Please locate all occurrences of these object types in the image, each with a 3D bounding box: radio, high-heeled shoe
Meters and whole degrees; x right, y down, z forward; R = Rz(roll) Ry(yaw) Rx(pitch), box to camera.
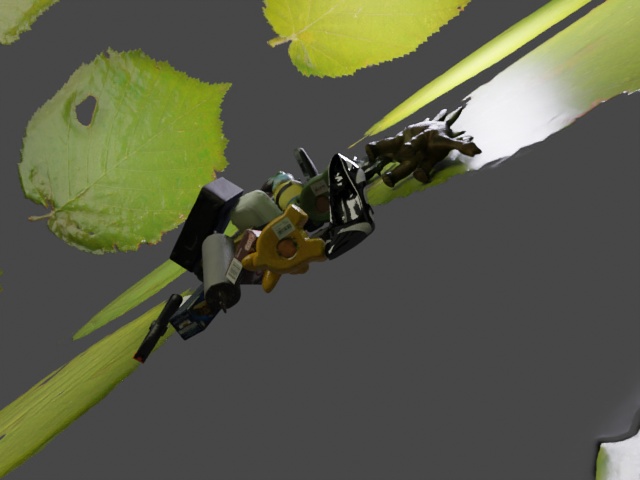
[{"bbox_3d":[-0.285,-0.036,1.345,0.229,0.073,0.131,-61,-5,21],"label":"radio"},{"bbox_3d":[0.036,-0.069,0.993,0.086,0.145,0.249,-29,11,31],"label":"high-heeled shoe"}]

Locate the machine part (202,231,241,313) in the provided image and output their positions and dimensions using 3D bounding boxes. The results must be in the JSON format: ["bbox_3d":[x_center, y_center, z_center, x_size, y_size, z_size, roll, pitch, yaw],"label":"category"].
[{"bbox_3d":[-0.215,0.065,1.165,0.079,0.079,0.243,-33,40,11],"label":"machine part"}]

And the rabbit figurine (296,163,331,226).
[{"bbox_3d":[0.030,-0.093,1.195,0.159,0.121,0.170,-34,1,30],"label":"rabbit figurine"}]

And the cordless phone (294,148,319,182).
[{"bbox_3d":[0.003,-0.153,1.329,0.089,0.184,0.147,-33,10,-13],"label":"cordless phone"}]

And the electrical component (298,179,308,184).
[{"bbox_3d":[-0.040,-0.108,1.470,0.134,0.058,0.115,16,49,38],"label":"electrical component"}]

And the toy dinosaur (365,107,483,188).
[{"bbox_3d":[0.209,-0.202,1.169,0.198,0.105,0.472,-30,19,-14],"label":"toy dinosaur"}]

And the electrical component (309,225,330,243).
[{"bbox_3d":[-0.002,-0.003,1.139,0.063,0.021,0.094,-26,14,39],"label":"electrical component"}]

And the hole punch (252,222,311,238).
[{"bbox_3d":[-0.091,0.015,1.195,0.142,0.092,0.115,-24,-16,34],"label":"hole punch"}]

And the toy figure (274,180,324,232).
[{"bbox_3d":[-0.056,-0.086,1.333,0.089,0.082,0.180,-17,41,-12],"label":"toy figure"}]

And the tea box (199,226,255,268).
[{"bbox_3d":[-0.201,0.047,1.309,0.170,0.098,0.068,-25,16,35],"label":"tea box"}]

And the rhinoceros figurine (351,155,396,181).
[{"bbox_3d":[0.120,-0.191,1.428,0.190,0.073,0.112,-38,10,-10],"label":"rhinoceros figurine"}]

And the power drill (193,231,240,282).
[{"bbox_3d":[-0.274,0.036,1.609,0.232,0.086,0.207,-25,19,45],"label":"power drill"}]

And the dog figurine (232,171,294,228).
[{"bbox_3d":[-0.190,-0.118,1.658,0.219,0.191,0.108,2,21,-1],"label":"dog figurine"}]

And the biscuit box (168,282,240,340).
[{"bbox_3d":[-0.249,0.135,1.182,0.063,0.059,0.203,-31,13,25],"label":"biscuit box"}]

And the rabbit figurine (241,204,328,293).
[{"bbox_3d":[-0.063,0.028,1.037,0.162,0.122,0.173,-44,-3,2],"label":"rabbit figurine"}]
